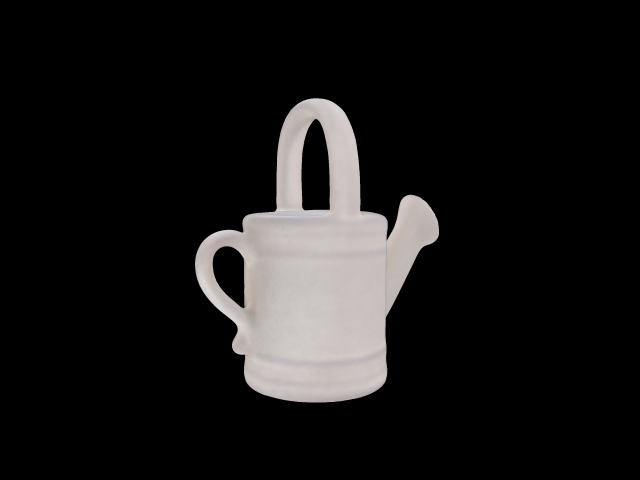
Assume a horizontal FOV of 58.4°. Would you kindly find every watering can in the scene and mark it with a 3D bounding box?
[{"bbox_3d":[0.003,0.001,0.402,0.100,0.194,0.173,4,6,41],"label":"watering can"}]
